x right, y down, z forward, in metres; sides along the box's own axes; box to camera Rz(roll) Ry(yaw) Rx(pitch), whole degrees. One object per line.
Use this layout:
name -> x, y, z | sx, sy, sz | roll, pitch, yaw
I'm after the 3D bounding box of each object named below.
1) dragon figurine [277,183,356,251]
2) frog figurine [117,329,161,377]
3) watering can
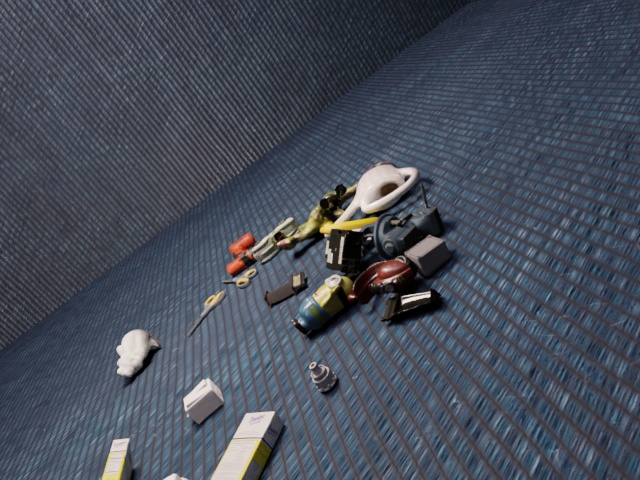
dragon figurine -> 0.005, -0.090, 1.787 | 0.417, 0.121, 0.240 | -42, 13, -37
frog figurine -> -0.638, 0.384, 1.744 | 0.137, 0.120, 0.162 | 2, 28, 29
watering can -> 0.156, -0.139, 1.638 | 0.346, 0.103, 0.228 | -31, 22, 11
